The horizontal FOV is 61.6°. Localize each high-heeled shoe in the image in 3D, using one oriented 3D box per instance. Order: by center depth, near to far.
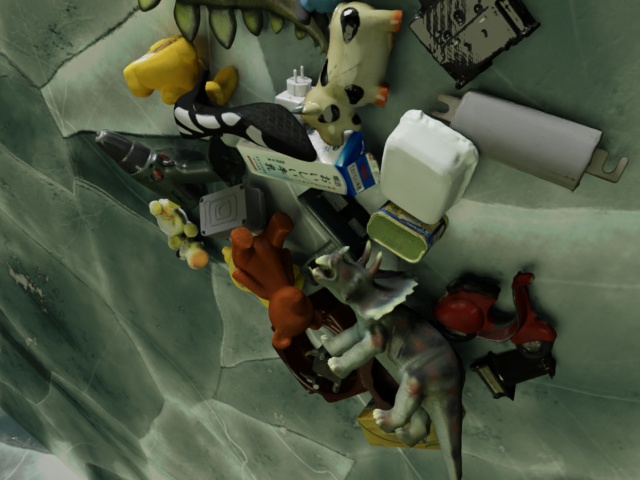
[{"bbox_3d":[-0.125,-0.156,0.830,0.249,0.086,0.145,40,134,10],"label":"high-heeled shoe"}]

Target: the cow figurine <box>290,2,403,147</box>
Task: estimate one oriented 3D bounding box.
[{"bbox_3d":[0.035,-0.222,0.736,0.127,0.085,0.194,13,116,5],"label":"cow figurine"}]

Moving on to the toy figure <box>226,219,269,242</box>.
[{"bbox_3d":[-0.124,-0.017,1.023,0.155,0.064,0.057,6,90,36],"label":"toy figure"}]

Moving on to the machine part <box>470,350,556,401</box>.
[{"bbox_3d":[0.313,0.209,0.860,0.084,0.039,0.139,55,135,6],"label":"machine part"}]

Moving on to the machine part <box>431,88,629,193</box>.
[{"bbox_3d":[0.253,-0.127,0.675,0.243,0.079,0.079,27,129,19],"label":"machine part"}]

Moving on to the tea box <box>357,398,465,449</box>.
[{"bbox_3d":[0.167,0.326,0.991,0.170,0.098,0.068,-13,107,42],"label":"tea box"}]

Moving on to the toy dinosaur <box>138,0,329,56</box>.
[{"bbox_3d":[-0.167,-0.400,0.802,0.472,0.105,0.198,29,137,12],"label":"toy dinosaur"}]

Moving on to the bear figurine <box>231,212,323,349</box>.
[{"bbox_3d":[-0.070,0.072,0.913,0.196,0.120,0.132,56,148,21],"label":"bear figurine"}]

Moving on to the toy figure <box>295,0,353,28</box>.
[{"bbox_3d":[0.028,-0.362,0.695,0.089,0.082,0.180,51,135,-3],"label":"toy figure"}]

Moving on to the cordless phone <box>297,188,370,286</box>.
[{"bbox_3d":[-0.003,-0.003,0.931,0.146,0.089,0.184,48,139,1],"label":"cordless phone"}]

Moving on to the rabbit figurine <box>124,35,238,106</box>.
[{"bbox_3d":[-0.219,-0.261,0.930,0.163,0.122,0.173,-5,127,27],"label":"rabbit figurine"}]

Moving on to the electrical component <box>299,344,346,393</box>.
[{"bbox_3d":[0.010,0.228,0.965,0.078,0.045,0.102,31,130,19],"label":"electrical component"}]

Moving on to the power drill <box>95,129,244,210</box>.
[{"bbox_3d":[-0.259,-0.137,0.976,0.207,0.086,0.231,-11,147,23],"label":"power drill"}]

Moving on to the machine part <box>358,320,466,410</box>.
[{"bbox_3d":[0.153,0.217,0.913,0.179,0.056,0.179,0,98,3],"label":"machine part"}]

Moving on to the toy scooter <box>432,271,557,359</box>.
[{"bbox_3d":[0.261,0.098,0.805,0.184,0.075,0.135,12,123,26],"label":"toy scooter"}]

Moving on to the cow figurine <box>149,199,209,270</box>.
[{"bbox_3d":[-0.295,-0.013,1.134,0.167,0.068,0.098,63,163,-9],"label":"cow figurine"}]

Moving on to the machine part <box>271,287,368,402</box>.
[{"bbox_3d":[0.016,0.205,1.035,0.201,0.087,0.201,-34,93,43],"label":"machine part"}]

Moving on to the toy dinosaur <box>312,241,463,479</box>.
[{"bbox_3d":[0.135,0.181,0.818,0.192,0.131,0.405,-43,85,5],"label":"toy dinosaur"}]

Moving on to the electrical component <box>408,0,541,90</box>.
[{"bbox_3d":[0.179,-0.272,0.656,0.134,0.058,0.115,51,131,-1],"label":"electrical component"}]
